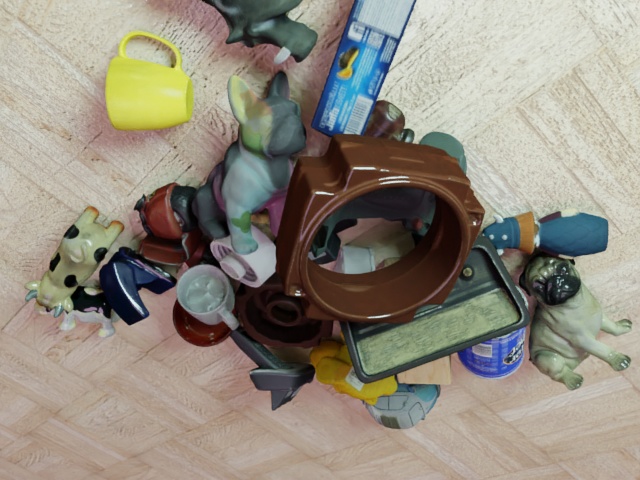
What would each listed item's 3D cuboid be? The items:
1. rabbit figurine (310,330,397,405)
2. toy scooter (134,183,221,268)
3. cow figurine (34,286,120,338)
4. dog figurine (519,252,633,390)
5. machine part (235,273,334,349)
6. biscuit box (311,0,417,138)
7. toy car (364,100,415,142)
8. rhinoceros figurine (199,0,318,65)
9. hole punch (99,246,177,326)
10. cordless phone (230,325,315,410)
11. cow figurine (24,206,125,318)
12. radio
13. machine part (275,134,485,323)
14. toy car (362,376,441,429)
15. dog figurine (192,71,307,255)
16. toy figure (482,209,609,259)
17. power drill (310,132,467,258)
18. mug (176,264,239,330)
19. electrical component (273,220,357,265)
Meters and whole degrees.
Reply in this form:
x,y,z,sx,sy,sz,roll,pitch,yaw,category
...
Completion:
x,y,z,sx,sy,sz,roll,pitch,yaw,category
0.055,0.215,0.950,0.162,0.122,0.173,33,159,-26,rabbit figurine
-0.237,-0.013,0.843,0.135,0.075,0.183,2,136,15,toy scooter
-0.468,0.121,1.026,0.167,0.068,0.098,11,127,0,cow figurine
0.340,0.111,0.800,0.190,0.121,0.172,44,125,-6,dog figurine
-0.057,0.114,0.921,0.179,0.056,0.179,7,132,8,machine part
0.051,-0.205,0.571,0.059,0.063,0.202,20,120,-4,biscuit box
0.034,-0.101,0.706,0.089,0.053,0.202,32,130,-19,toy car
-0.086,-0.262,0.576,0.190,0.073,0.112,29,131,-11,rhinoceros figurine
-0.328,0.082,0.924,0.115,0.092,0.142,39,150,-18,hole punch
-0.104,0.220,1.016,0.184,0.146,0.088,42,95,15,cordless phone
-0.418,0.046,0.905,0.085,0.127,0.195,37,127,-15,cow figurine
0.140,0.090,0.711,0.230,0.131,0.073,-21,167,3,radio
0.061,-0.005,0.590,0.201,0.087,0.201,5,125,-17,machine part
0.141,0.296,1.002,0.162,0.103,0.109,-6,128,17,toy car
-0.092,-0.106,0.696,0.192,0.108,0.219,27,122,43,dog figurine
0.298,-0.007,0.717,0.155,0.064,0.057,2,169,19,toy figure
0.086,-0.030,0.695,0.207,0.086,0.231,-3,142,-8,power drill
-0.167,0.101,0.861,0.110,0.081,0.107,37,163,14,mug
-0.002,-0.002,0.807,0.119,0.048,0.074,-19,124,30,electrical component
